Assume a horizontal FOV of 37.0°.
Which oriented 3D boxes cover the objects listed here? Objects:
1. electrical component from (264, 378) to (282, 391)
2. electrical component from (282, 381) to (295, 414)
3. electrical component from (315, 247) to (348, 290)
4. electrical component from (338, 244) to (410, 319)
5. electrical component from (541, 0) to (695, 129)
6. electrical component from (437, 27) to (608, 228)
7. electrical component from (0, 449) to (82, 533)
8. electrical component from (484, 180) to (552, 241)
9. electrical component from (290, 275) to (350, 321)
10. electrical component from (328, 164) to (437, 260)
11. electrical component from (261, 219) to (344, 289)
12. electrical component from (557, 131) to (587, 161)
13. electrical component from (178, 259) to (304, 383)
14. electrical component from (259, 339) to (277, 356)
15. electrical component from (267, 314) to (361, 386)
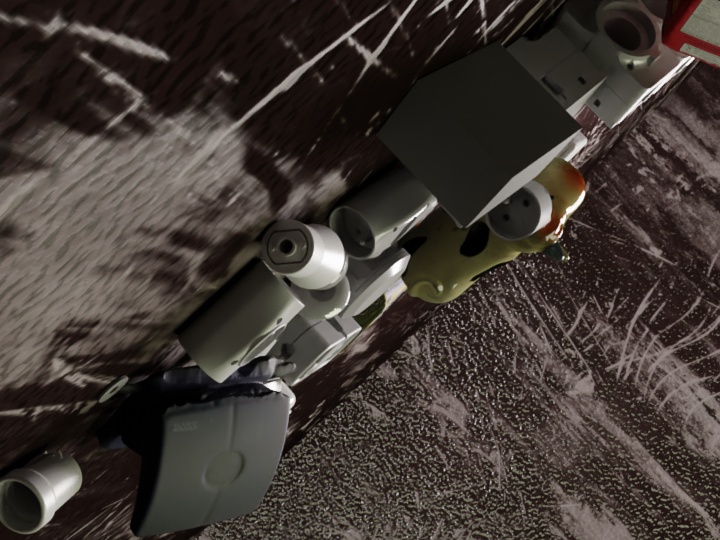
[{"bbox_3d":[-0.114,0.124,0.919,0.099,0.064,0.099,-4,-173,0],"label":"electrical component"},{"bbox_3d":[-0.114,0.147,1.122,0.053,0.059,0.095,-48,171,33],"label":"electrical component"},{"bbox_3d":[-0.031,-0.009,0.754,0.040,0.040,0.046,-43,167,-2],"label":"electrical component"},{"bbox_3d":[0.000,0.000,0.920,0.080,0.051,0.080,-42,173,-7],"label":"electrical component"},{"bbox_3d":[0.222,-0.193,0.842,0.150,0.089,0.061,-39,172,-30],"label":"electrical component"},{"bbox_3d":[0.110,-0.110,0.831,0.089,0.061,0.150,-39,172,-27],"label":"electrical component"},{"bbox_3d":[-0.205,0.139,0.685,0.040,0.040,0.046,-46,178,25],"label":"electrical component"},{"bbox_3d":[0.128,-0.049,0.845,0.043,0.043,0.081,-45,172,20],"label":"electrical component"},{"bbox_3d":[-0.037,0.020,0.875,0.048,0.048,0.062,-40,179,-18],"label":"electrical component"},{"bbox_3d":[0.010,-0.035,0.805,0.077,0.043,0.079,-37,171,-40],"label":"electrical component"},{"bbox_3d":[-0.039,-0.012,0.694,0.044,0.044,0.065,-44,168,6],"label":"electrical component"},{"bbox_3d":[0.185,-0.124,1.146,0.096,0.061,0.061,-47,171,28],"label":"electrical component"},{"bbox_3d":[-0.078,0.036,0.740,0.077,0.044,0.079,-43,173,-1],"label":"electrical component"},{"bbox_3d":[-0.092,0.061,0.830,0.046,0.040,0.040,-48,172,4],"label":"electrical component"},{"bbox_3d":[-0.048,0.054,0.942,0.053,0.059,0.095,-46,172,22],"label":"electrical component"}]
